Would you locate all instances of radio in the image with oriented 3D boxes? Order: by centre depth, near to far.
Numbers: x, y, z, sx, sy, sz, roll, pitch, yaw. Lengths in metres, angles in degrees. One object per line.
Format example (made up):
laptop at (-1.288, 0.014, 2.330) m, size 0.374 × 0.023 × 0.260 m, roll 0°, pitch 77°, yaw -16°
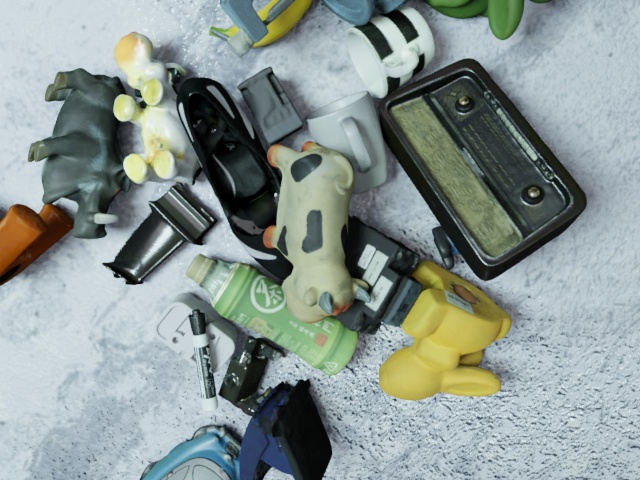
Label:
radio at (0.175, -0.083, 0.601) m, size 0.131 × 0.073 × 0.230 m, roll -29°, pitch 71°, yaw -1°

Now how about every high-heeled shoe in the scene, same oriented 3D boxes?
high-heeled shoe at (-0.082, -0.059, 0.598) m, size 0.086 × 0.145 × 0.248 m, roll -27°, pitch 97°, yaw -2°

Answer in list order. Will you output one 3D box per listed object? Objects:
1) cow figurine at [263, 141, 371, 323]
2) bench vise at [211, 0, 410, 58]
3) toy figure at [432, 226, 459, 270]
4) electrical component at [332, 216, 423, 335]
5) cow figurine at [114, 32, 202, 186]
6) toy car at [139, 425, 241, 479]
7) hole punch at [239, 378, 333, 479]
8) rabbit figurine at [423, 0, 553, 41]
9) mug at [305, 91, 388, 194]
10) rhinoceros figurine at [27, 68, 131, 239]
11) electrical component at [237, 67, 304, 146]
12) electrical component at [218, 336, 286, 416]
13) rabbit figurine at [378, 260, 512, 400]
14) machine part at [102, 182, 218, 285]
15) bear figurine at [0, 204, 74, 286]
cow figurine at (-0.001, -0.002, 0.582) m, size 0.085 × 0.127 × 0.194 m, roll -7°, pitch 110°, yaw -37°
bench vise at (-0.016, -0.288, 0.531) m, size 0.240 × 0.129 × 0.223 m, roll -46°, pitch 126°, yaw -3°
toy figure at (0.225, -0.029, 0.657) m, size 0.180 × 0.082 × 0.089 m, roll -20°, pitch 80°, yaw 5°
electrical component at (0.051, 0.043, 0.633) m, size 0.058 × 0.134 × 0.115 m, roll 18°, pitch 105°, yaw -50°
cow figurine at (-0.178, -0.145, 0.612) m, size 0.068 × 0.098 × 0.167 m, roll -10°, pitch 89°, yaw 23°
toy car at (-0.163, 0.320, 0.676) m, size 0.161 × 0.103 × 0.109 m, roll -41°, pitch 100°, yaw 5°
hole punch at (-0.051, 0.244, 0.662) m, size 0.092 × 0.142 × 0.115 m, roll -17°, pitch 94°, yaw 21°
rabbit figurine at (0.169, -0.290, 0.567) m, size 0.121 × 0.170 × 0.159 m, roll -41°, pitch 99°, yaw 4°
mug at (0.043, -0.107, 0.624) m, size 0.081 × 0.110 × 0.107 m, roll -27°, pitch 112°, yaw -3°
rhinoceros figurine at (-0.265, -0.096, 0.609) m, size 0.112 × 0.073 × 0.190 m, roll 8°, pitch 83°, yaw -38°
electrical component at (-0.047, -0.134, 0.625) m, size 0.048 × 0.075 × 0.119 m, roll -31°, pitch 96°, yaw 2°
electrical component at (-0.084, 0.170, 0.677) m, size 0.045 × 0.078 × 0.102 m, roll 23°, pitch 92°, yaw 17°
rabbit figurine at (0.146, 0.133, 0.677) m, size 0.162 × 0.122 × 0.173 m, roll 26°, pitch 110°, yaw -17°
machine part at (-0.197, 0.000, 0.656) m, size 0.139 × 0.039 × 0.084 m, roll -42°, pitch 104°, yaw 2°
bear figurine at (-0.402, -0.043, 0.598) m, size 0.132 × 0.120 × 0.196 m, roll -42°, pitch 94°, yaw 0°
